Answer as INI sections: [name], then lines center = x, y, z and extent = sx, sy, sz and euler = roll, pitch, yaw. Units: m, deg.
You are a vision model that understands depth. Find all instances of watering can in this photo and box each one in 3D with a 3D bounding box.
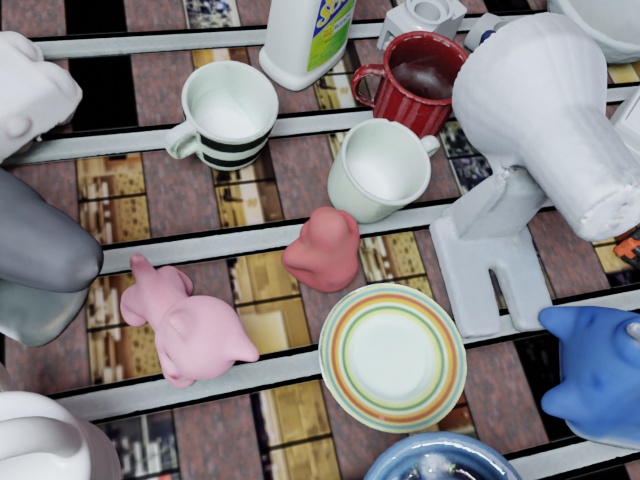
[watering can]
center = -0.182, 0.150, 0.343
extent = 0.172, 0.194, 0.101
euler = 41, 65, 10

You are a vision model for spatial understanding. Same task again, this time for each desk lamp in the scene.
[desk lamp]
center = 0.178, -0.045, 0.485
extent = 0.118, 0.213, 0.203
euler = -6, 66, -12

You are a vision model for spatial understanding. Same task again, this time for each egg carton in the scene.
[egg carton]
center = -0.300, -0.120, 0.518
extent = 0.107, 0.069, 0.150
euler = 40, 65, 10

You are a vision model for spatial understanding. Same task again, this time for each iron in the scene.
[iron]
center = 0.324, 0.112, 0.477
extent = 0.258, 0.141, 0.118
euler = 11, 64, -5

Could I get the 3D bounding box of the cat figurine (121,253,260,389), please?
[cat figurine]
center = -0.105, 0.062, 0.440
extent = 0.067, 0.117, 0.127
euler = -36, 76, -22

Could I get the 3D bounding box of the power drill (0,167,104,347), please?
[power drill]
center = -0.234, 0.002, 0.395
extent = 0.229, 0.208, 0.076
euler = 26, 64, 3

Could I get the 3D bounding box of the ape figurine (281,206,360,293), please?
[ape figurine]
center = 0.005, 0.002, 0.501
extent = 0.078, 0.092, 0.076
euler = -16, 69, -16

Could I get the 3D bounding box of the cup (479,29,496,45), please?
[cup]
center = 0.187, -0.150, 0.602
extent = 0.092, 0.095, 0.117
euler = -18, 69, -17

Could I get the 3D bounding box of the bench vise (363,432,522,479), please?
[bench vise]
center = 0.120, 0.177, 0.368
extent = 0.207, 0.219, 0.121
euler = -7, 66, -12

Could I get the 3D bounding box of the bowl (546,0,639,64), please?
[bowl]
center = 0.344, -0.272, 0.697
extent = 0.167, 0.074, 0.167
euler = 4, 65, -8
